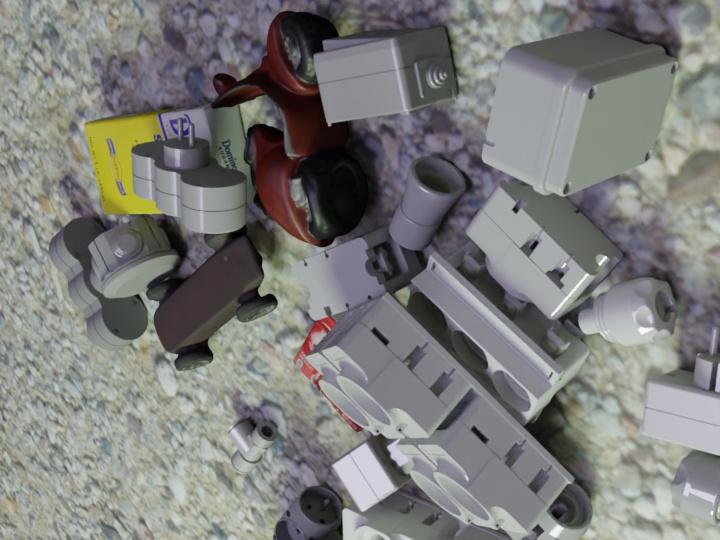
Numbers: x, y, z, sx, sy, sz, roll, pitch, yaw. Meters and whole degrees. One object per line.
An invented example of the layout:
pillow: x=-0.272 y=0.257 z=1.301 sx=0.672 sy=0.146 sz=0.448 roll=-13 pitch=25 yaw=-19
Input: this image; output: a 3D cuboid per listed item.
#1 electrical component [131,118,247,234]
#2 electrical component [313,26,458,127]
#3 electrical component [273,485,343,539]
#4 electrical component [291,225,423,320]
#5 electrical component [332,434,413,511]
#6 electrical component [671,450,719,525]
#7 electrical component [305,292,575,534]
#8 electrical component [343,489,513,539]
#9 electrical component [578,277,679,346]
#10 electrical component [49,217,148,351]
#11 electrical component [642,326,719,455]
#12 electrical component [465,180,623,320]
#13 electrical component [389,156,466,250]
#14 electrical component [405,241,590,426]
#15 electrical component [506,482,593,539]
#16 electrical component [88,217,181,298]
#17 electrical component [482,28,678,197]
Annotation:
electrical component: x=-0.140 y=-0.086 z=0.872 sx=0.138 sy=0.052 sz=0.073 roll=29 pitch=125 yaw=47
electrical component: x=0.022 y=-0.143 z=0.769 sx=0.096 sy=0.062 sz=0.061 roll=-1 pitch=106 yaw=42
electrical component: x=-0.037 y=0.253 z=1.000 sx=0.079 sy=0.044 sz=0.077 roll=44 pitch=131 yaw=19
electrical component: x=0.000 y=0.000 z=0.853 sx=0.089 sy=0.056 sz=0.050 roll=-20 pitch=93 yaw=45
electrical component: x=0.028 y=0.155 z=0.892 sx=0.077 sy=0.066 sz=0.047 roll=-36 pitch=80 yaw=15
electrical component: x=0.240 y=0.147 z=0.705 sx=0.062 sy=0.043 sz=0.043 roll=20 pitch=120 yaw=35
electrical component: x=0.051 y=0.109 z=0.782 sx=0.186 sy=0.060 sz=0.105 roll=45 pitch=163 yaw=-5
electrical component: x=0.071 y=0.265 z=0.896 sx=0.186 sy=0.060 sz=0.105 roll=16 pitch=118 yaw=37
electrical component: x=0.175 y=0.030 z=0.715 sx=0.062 sy=0.043 sz=0.043 roll=-16 pitch=96 yaw=45
electrical component: x=-0.259 y=0.009 z=1.094 sx=0.074 sy=0.052 sz=0.138 roll=-31 pitch=85 yaw=45
electrical component: x=0.230 y=0.074 z=0.682 sx=0.083 sy=0.047 sz=0.075 roll=12 pitch=102 yaw=39
electrical component: x=0.123 y=-0.016 z=0.738 sx=0.089 sy=0.050 sz=0.055 roll=47 pitch=132 yaw=16
electrical component: x=0.047 y=-0.047 z=0.802 sx=0.044 sy=0.044 sz=0.065 roll=44 pitch=136 yaw=20
electrical component: x=0.098 y=0.042 z=0.767 sx=0.121 sy=0.063 sz=0.078 roll=44 pitch=154 yaw=20
electrical component: x=0.144 y=0.187 z=0.809 sx=0.066 sy=0.048 sz=0.055 roll=48 pitch=140 yaw=17
electrical component: x=-0.217 y=-0.011 z=1.030 sx=0.080 sy=0.080 sz=0.051 roll=-41 pitch=74 yaw=44
electrical component: x=0.135 y=-0.097 z=0.650 sx=0.057 sy=0.113 sz=0.078 roll=31 pitch=126 yaw=33
